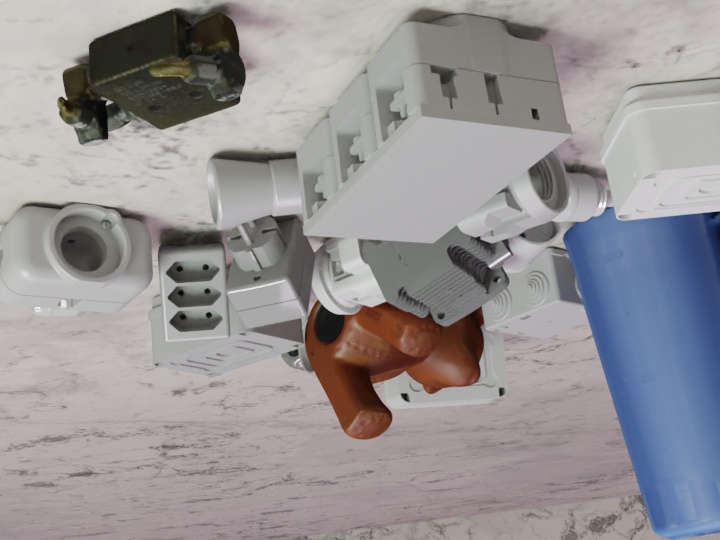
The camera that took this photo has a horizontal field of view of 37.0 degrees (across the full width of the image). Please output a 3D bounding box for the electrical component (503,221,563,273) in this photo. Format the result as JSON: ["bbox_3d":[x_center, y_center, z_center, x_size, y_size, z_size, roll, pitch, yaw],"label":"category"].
[{"bbox_3d":[0.114,-0.024,0.792,0.043,0.043,0.081,-2,160,-15],"label":"electrical component"}]

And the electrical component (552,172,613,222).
[{"bbox_3d":[0.154,-0.050,0.745,0.061,0.035,0.035,0,159,-26],"label":"electrical component"}]

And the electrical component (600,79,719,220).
[{"bbox_3d":[0.212,-0.075,0.660,0.113,0.057,0.078,-6,160,-4],"label":"electrical component"}]

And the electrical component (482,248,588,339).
[{"bbox_3d":[0.162,0.023,0.933,0.100,0.048,0.100,11,154,-41],"label":"electrical component"}]

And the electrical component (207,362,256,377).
[{"bbox_3d":[-0.123,0.075,0.996,0.046,0.040,0.040,-14,160,4],"label":"electrical component"}]

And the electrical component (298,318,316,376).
[{"bbox_3d":[-0.021,0.069,0.987,0.057,0.058,0.078,0,159,-28],"label":"electrical component"}]

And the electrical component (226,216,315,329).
[{"bbox_3d":[-0.068,-0.011,0.745,0.047,0.065,0.076,-12,131,15],"label":"electrical component"}]

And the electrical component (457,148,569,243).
[{"bbox_3d":[0.096,-0.053,0.685,0.057,0.058,0.078,-19,157,37],"label":"electrical component"}]

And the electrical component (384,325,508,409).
[{"bbox_3d":[0.081,0.093,1.049,0.113,0.078,0.057,-2,169,-14],"label":"electrical component"}]

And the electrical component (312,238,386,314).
[{"bbox_3d":[0.000,0.000,0.800,0.057,0.058,0.078,-23,156,31],"label":"electrical component"}]

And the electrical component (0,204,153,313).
[{"bbox_3d":[-0.190,-0.008,0.717,0.095,0.053,0.059,6,157,-33],"label":"electrical component"}]

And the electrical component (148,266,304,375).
[{"bbox_3d":[-0.110,0.042,0.880,0.113,0.057,0.078,-20,157,33],"label":"electrical component"}]

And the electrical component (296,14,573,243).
[{"bbox_3d":[0.034,-0.073,0.598,0.089,0.061,0.150,3,158,-26],"label":"electrical component"}]

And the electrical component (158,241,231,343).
[{"bbox_3d":[-0.122,0.012,0.792,0.047,0.065,0.077,-4,-170,-9],"label":"electrical component"}]

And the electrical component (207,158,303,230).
[{"bbox_3d":[-0.059,-0.050,0.665,0.065,0.044,0.044,-7,161,-14],"label":"electrical component"}]

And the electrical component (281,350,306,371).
[{"bbox_3d":[-0.051,0.082,1.045,0.035,0.035,0.061,-14,162,19],"label":"electrical component"}]

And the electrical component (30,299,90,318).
[{"bbox_3d":[-0.208,0.013,0.785,0.062,0.043,0.043,0,159,-24],"label":"electrical component"}]
